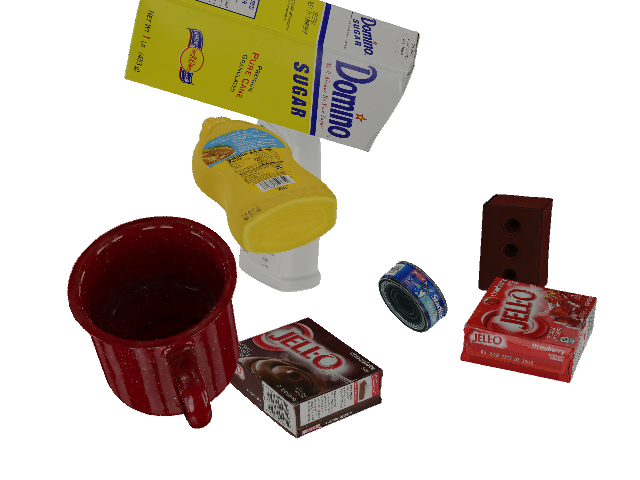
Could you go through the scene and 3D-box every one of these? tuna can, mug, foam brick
[{"bbox_3d":[0.110,0.068,1.285,0.033,0.086,0.086,-39,16,-21],"label":"tuna can"},{"bbox_3d":[-0.085,0.055,0.605,0.093,0.117,0.081,-21,-39,-15],"label":"mug"},{"bbox_3d":[0.168,0.003,0.917,0.053,0.078,0.051,5,15,20],"label":"foam brick"}]

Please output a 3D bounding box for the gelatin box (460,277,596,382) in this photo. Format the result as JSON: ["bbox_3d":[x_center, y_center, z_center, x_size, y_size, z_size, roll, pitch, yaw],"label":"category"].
[{"bbox_3d":[0.142,0.058,0.722,0.073,0.030,0.089,11,23,21],"label":"gelatin box"}]

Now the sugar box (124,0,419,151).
[{"bbox_3d":[-0.034,-0.120,0.700,0.176,0.048,0.093,18,-32,-7],"label":"sugar box"}]

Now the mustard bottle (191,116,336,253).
[{"bbox_3d":[-0.068,-0.065,1.009,0.096,0.058,0.192,-19,42,-21],"label":"mustard bottle"}]

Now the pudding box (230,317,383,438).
[{"bbox_3d":[-0.016,0.113,0.900,0.089,0.039,0.114,-18,32,-30],"label":"pudding box"}]

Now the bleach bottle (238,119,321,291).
[{"bbox_3d":[-0.036,-0.076,1.197,0.067,0.251,0.103,-9,24,-40],"label":"bleach bottle"}]
